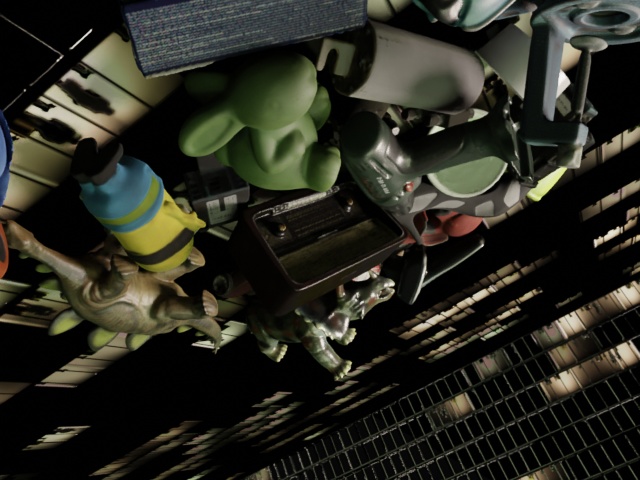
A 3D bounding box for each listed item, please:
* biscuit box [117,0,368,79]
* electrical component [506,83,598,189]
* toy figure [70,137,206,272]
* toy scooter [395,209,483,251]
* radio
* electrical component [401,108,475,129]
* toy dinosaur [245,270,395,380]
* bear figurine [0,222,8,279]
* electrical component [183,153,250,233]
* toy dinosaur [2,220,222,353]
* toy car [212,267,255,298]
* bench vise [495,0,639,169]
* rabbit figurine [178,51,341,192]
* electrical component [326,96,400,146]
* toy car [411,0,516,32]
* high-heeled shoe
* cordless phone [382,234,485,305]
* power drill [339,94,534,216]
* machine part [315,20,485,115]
[{"bbox_3d":[-0.059,-0.196,0.447,0.203,0.059,0.062,-17,140,-13],"label":"biscuit box"},{"bbox_3d":[0.316,-0.156,0.762,0.058,0.115,0.134,2,145,-44],"label":"electrical component"},{"bbox_3d":[-0.205,-0.033,0.596,0.089,0.082,0.180,-46,149,-9],"label":"toy figure"},{"bbox_3d":[0.197,-0.042,0.918,0.184,0.075,0.135,-20,155,1],"label":"toy scooter"},{"bbox_3d":[-0.001,-0.002,0.718,0.229,0.131,0.073,-22,158,-43],"label":"radio"},{"bbox_3d":[0.153,-0.160,0.685,0.094,0.063,0.021,-18,123,-36],"label":"electrical component"},{"bbox_3d":[-0.057,0.133,0.948,0.405,0.131,0.192,-8,125,43],"label":"toy dinosaur"},{"bbox_3d":[-0.409,0.011,0.497,0.196,0.120,0.131,-10,147,-14],"label":"bear figurine"},{"bbox_3d":[-0.125,-0.065,0.654,0.075,0.048,0.119,-15,153,-17],"label":"electrical component"},{"bbox_3d":[-0.252,0.087,0.773,0.199,0.105,0.470,-25,145,19],"label":"toy dinosaur"},{"bbox_3d":[-0.085,0.035,0.855,0.202,0.053,0.089,-34,157,26],"label":"toy car"},{"bbox_3d":[0.217,-0.186,0.488,0.224,0.240,0.129,9,-175,38],"label":"bench vise"},{"bbox_3d":[-0.054,-0.129,0.525,0.159,0.121,0.170,2,163,-4],"label":"rabbit figurine"},{"bbox_3d":[0.056,-0.148,0.648,0.102,0.045,0.078,0,146,-39],"label":"electrical component"},{"bbox_3d":[0.093,-0.245,0.431,0.109,0.161,0.103,-49,-174,13],"label":"toy car"},{"bbox_3d":[0.204,-0.092,0.815,0.249,0.086,0.145,-30,113,2],"label":"high-heeled shoe"},{"bbox_3d":[0.214,0.030,0.999,0.184,0.088,0.146,-32,-174,15],"label":"cordless phone"},{"bbox_3d":[0.140,-0.093,0.641,0.207,0.086,0.231,-4,162,30],"label":"power drill"},{"bbox_3d":[0.097,-0.184,0.582,0.243,0.079,0.079,0,145,-36],"label":"machine part"}]
